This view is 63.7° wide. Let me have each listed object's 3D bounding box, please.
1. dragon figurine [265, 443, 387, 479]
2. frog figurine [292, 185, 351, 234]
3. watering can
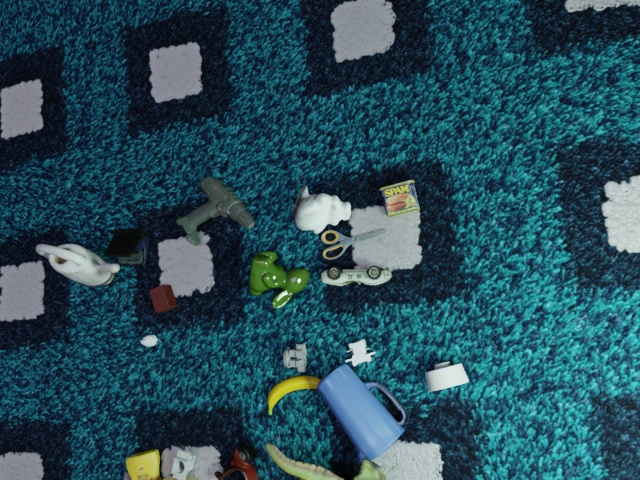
[{"bbox_3d":[0.063,0.638,1.343,0.240,0.124,0.408,-37,98,18],"label":"dragon figurine"},{"bbox_3d":[0.005,-0.076,1.505,0.160,0.125,0.134,21,123,9],"label":"frog figurine"},{"bbox_3d":[-0.740,0.086,1.646,0.348,0.220,0.105,13,70,18],"label":"watering can"}]
